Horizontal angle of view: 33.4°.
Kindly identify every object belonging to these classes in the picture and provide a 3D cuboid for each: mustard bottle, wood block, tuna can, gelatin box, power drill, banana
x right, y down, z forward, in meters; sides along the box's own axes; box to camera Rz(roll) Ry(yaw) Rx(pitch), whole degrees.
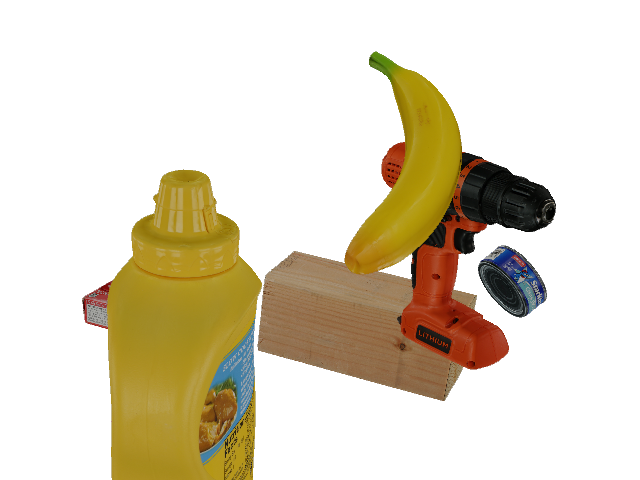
[{"bbox_3d":[-0.054,0.064,0.434,0.058,0.192,0.096,8,23,11],"label":"mustard bottle"},{"bbox_3d":[0.048,0.087,1.122,0.206,0.091,0.090,14,22,17],"label":"wood block"},{"bbox_3d":[0.229,0.050,1.282,0.033,0.086,0.086,-37,11,-15],"label":"tuna can"},{"bbox_3d":[-0.164,0.060,0.991,0.089,0.030,0.073,12,23,22],"label":"gelatin box"},{"bbox_3d":[0.129,0.015,0.941,0.057,0.188,0.185,-18,27,-33],"label":"power drill"},{"bbox_3d":[0.058,-0.048,0.699,0.069,0.197,0.037,6,-42,2],"label":"banana"}]
